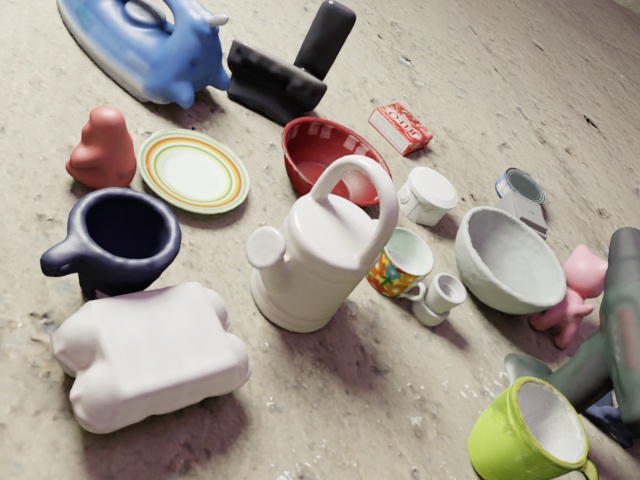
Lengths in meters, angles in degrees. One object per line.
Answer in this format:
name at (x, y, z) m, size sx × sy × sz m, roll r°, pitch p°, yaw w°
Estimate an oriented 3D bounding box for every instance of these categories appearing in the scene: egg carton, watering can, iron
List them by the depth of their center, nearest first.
egg carton at (-0.136, 0.094, 0.474) m, size 0.151 × 0.069 × 0.107 m, roll -10°, pitch 58°, yaw -40°
watering can at (0.006, 0.004, 0.559) m, size 0.101 × 0.194 × 0.173 m, roll 40°, pitch 41°, yaw 6°
iron at (-0.224, -0.286, 0.717) m, size 0.258 × 0.141 × 0.119 m, roll 38°, pitch 41°, yaw 4°

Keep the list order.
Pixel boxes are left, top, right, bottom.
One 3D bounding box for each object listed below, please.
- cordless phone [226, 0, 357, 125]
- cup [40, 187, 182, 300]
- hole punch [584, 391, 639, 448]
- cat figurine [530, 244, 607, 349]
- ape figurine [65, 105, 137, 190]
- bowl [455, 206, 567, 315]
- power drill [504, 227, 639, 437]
cordless phone at (-0.041, -0.265, 0.786) m, size 0.148 × 0.185 × 0.094 m, roll 23°, pitch 42°, yaw -14°
cup at (-0.185, 0.021, 0.491) m, size 0.091 × 0.095 × 0.118 m, roll 47°, pitch 42°, yaw 13°
hole punch at (0.392, 0.187, 0.724) m, size 0.101 × 0.091 × 0.109 m, roll 39°, pitch 41°, yaw 5°
cat figurine at (0.358, 0.069, 0.791) m, size 0.067 × 0.117 × 0.128 m, roll 35°, pitch 41°, yaw 0°
ape figurine at (-0.219, -0.098, 0.582) m, size 0.076 × 0.092 × 0.078 m, roll 42°, pitch 41°, yaw 7°
bowl at (0.243, 0.039, 0.775) m, size 0.168 × 0.074 × 0.167 m, roll 19°, pitch 44°, yaw -18°
power drill at (0.303, 0.122, 0.636) m, size 0.076 × 0.208 × 0.229 m, roll 21°, pitch 43°, yaw -16°
